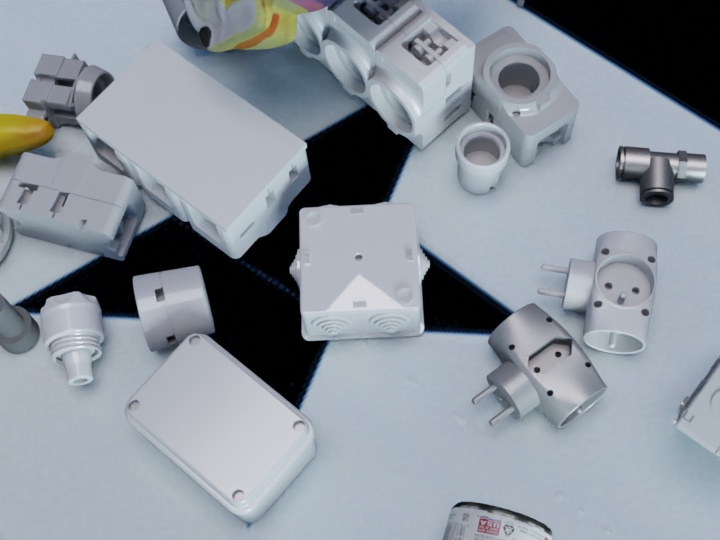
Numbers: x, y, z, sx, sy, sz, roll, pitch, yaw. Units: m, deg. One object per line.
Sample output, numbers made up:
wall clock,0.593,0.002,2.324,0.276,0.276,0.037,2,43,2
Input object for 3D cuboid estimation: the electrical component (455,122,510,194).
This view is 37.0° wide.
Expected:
electrical component,0.091,-0.082,0.804,0.040,0.046,0.040,-1,67,2

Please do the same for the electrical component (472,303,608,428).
electrical component,0.114,0.075,0.737,0.079,0.043,0.077,-35,69,-11

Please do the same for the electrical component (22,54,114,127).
electrical component,-0.226,-0.139,0.845,0.055,0.048,0.066,10,67,15

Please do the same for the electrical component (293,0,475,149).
electrical component,0.011,-0.172,0.823,0.062,0.089,0.150,-42,71,-14

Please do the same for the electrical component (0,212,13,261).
electrical component,-0.305,-0.034,0.800,0.080,0.051,0.080,-1,67,2

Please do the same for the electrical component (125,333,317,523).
electrical component,-0.093,0.106,0.726,0.113,0.057,0.078,37,73,17

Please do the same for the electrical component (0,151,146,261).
electrical component,-0.212,-0.051,0.803,0.089,0.050,0.055,14,68,9

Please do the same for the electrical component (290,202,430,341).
electrical component,0.000,0.000,0.772,0.100,0.048,0.099,-3,66,2

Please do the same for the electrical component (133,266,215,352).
electrical component,-0.132,0.026,0.765,0.047,0.055,0.055,-13,67,-7

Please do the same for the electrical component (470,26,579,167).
electrical component,0.120,-0.135,0.821,0.050,0.055,0.089,-32,69,-11

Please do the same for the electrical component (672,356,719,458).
electrical component,0.250,0.088,0.702,0.061,0.096,0.061,35,102,16

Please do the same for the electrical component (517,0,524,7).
electrical component,0.147,-0.261,0.882,0.064,0.042,0.081,3,67,2

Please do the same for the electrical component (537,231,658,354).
electrical component,0.166,0.013,0.761,0.079,0.044,0.077,10,68,8

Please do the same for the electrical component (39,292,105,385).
electrical component,-0.203,0.050,0.763,0.043,0.043,0.062,-14,68,-3

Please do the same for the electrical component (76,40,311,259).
electrical component,-0.122,-0.089,0.809,0.150,0.061,0.089,36,73,16

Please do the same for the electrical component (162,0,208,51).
electrical component,-0.106,-0.220,0.847,0.099,0.099,0.064,-17,73,-5
